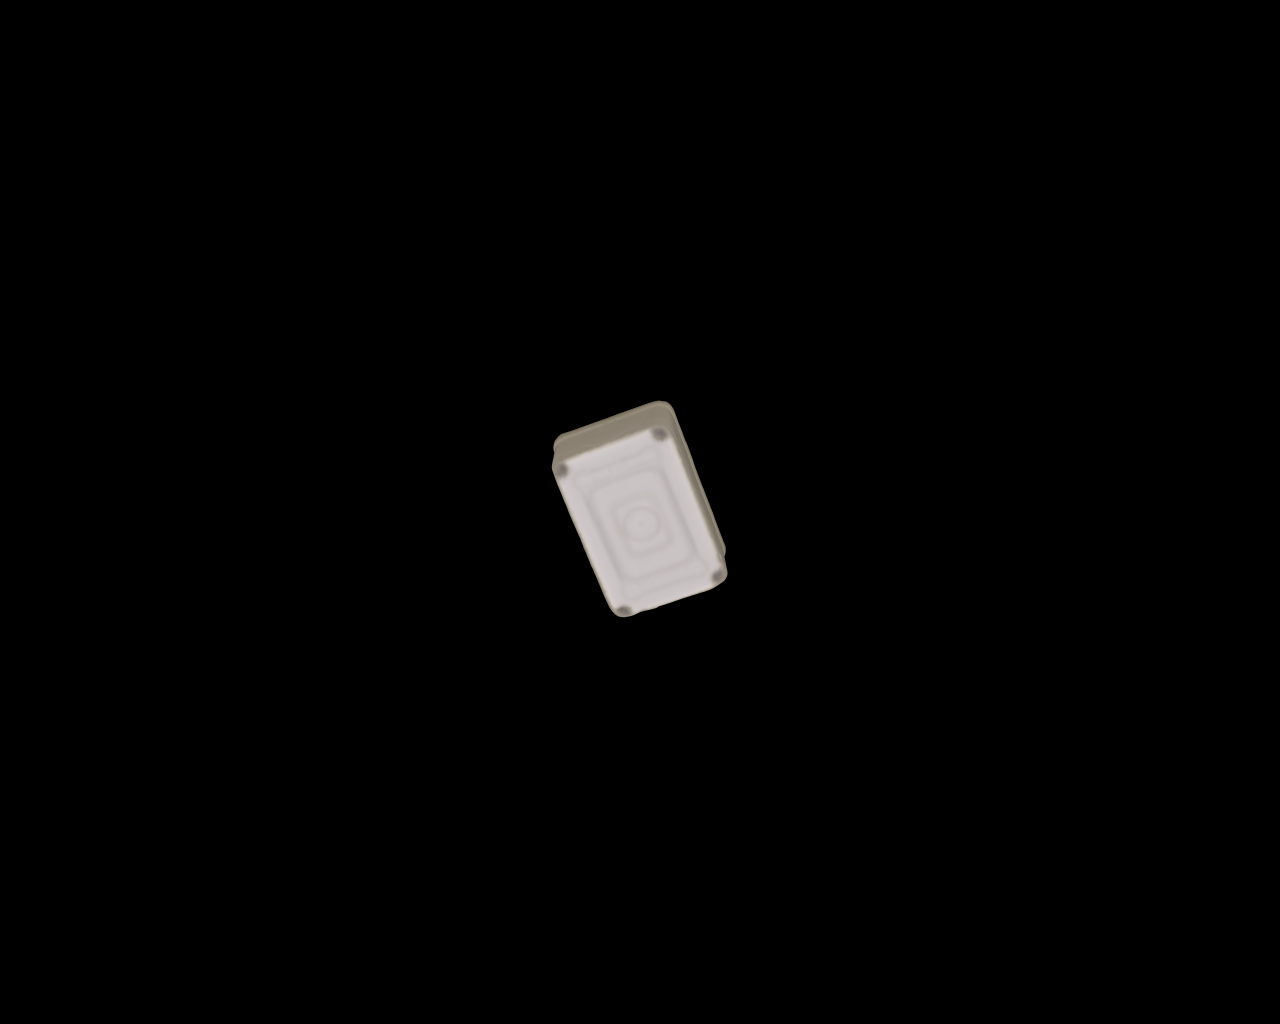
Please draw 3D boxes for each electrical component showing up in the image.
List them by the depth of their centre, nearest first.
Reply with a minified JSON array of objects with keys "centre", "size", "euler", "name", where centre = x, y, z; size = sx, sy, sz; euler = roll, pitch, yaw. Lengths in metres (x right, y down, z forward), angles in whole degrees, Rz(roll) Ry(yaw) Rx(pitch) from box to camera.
[{"centre":[0.001,-0.003,0.650],"size":[0.078,0.113,0.057],"euler":[-19,20,7],"name":"electrical component"}]
